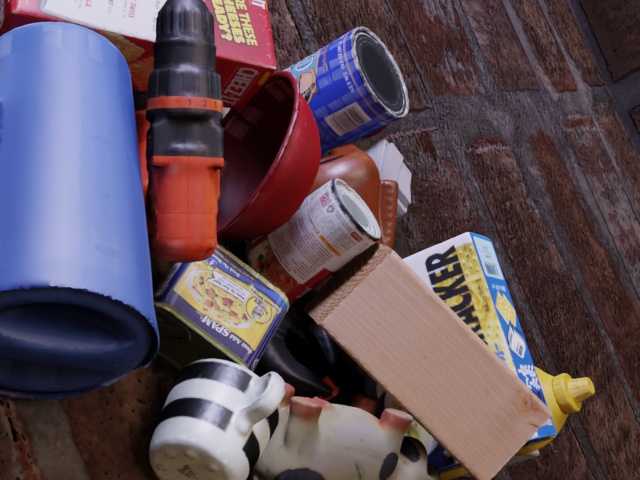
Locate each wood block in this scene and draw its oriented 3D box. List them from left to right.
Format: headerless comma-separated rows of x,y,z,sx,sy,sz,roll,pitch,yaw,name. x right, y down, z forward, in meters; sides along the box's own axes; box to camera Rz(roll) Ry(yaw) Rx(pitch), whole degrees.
0.093,0.106,0.944,0.206,0.091,0.090,45,-3,-11,wood block

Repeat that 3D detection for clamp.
-0.046,0.070,0.939,0.171,0.039,0.120,48,35,-13,clamp
0.019,0.129,1.021,0.164,0.036,0.210,31,40,-39,clamp

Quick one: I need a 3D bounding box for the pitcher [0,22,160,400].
-0.183,-0.031,0.702,0.149,0.145,0.243,104,-19,-53,pitcher

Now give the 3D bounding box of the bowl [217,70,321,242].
-0.048,-0.058,0.889,0.055,0.162,0.162,30,41,-27,bowl

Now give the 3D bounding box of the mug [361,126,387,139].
0.030,-0.174,1.246,0.117,0.093,0.081,10,60,-22,mug

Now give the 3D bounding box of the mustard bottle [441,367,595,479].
0.195,0.182,1.117,0.058,0.192,0.096,45,33,-33,mustard bottle

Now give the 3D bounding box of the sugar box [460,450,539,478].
0.177,0.170,1.204,0.048,0.093,0.176,24,47,-51,sugar box

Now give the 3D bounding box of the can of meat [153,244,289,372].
-0.083,0.059,0.833,0.102,0.058,0.083,38,48,-9,can of meat

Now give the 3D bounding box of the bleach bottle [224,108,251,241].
-0.087,-0.121,0.993,0.102,0.068,0.251,66,7,-78,bleach bottle

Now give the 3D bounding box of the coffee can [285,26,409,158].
0.006,-0.143,1.108,0.102,0.140,0.103,40,36,-39,coffee can

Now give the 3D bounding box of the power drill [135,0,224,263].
-0.110,-0.074,0.791,0.188,0.057,0.184,173,-81,-77,power drill

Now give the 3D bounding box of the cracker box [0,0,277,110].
-0.152,-0.204,0.870,0.213,0.072,0.164,8,58,-28,cracker box

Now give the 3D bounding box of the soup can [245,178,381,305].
-0.006,0.001,0.936,0.068,0.102,0.068,47,18,-20,soup can
